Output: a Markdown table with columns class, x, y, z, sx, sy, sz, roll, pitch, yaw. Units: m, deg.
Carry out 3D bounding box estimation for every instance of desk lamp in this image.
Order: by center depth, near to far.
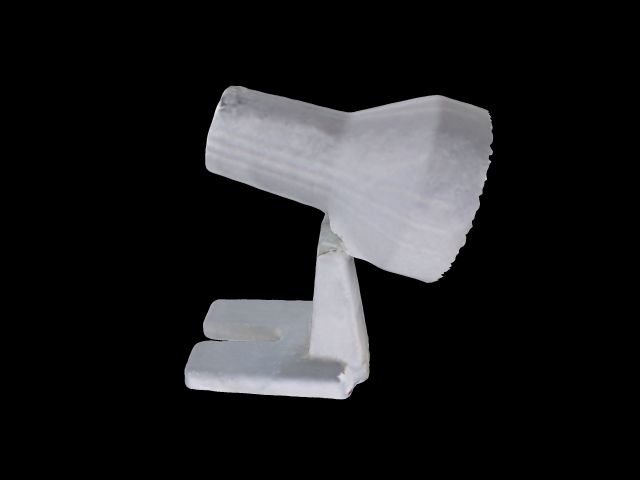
| class | x | y | z | sx | sy | sz | roll | pitch | yaw |
| --- | --- | --- | --- | --- | --- | --- | --- | --- | --- |
| desk lamp | 0.004 | 0.001 | 0.400 | 0.203 | 0.214 | 0.118 | 1 | 28 | 3 |
